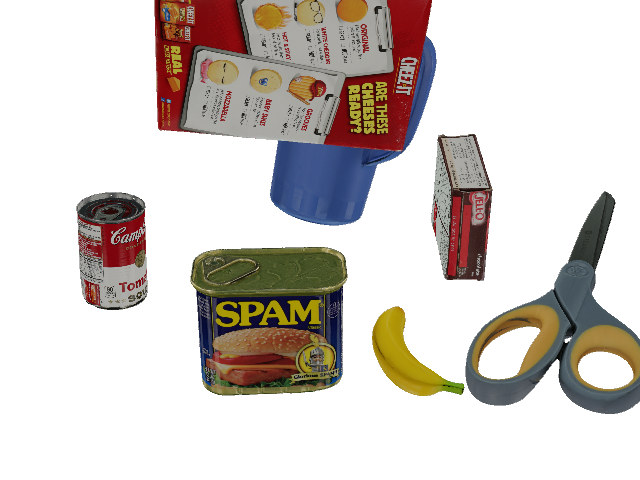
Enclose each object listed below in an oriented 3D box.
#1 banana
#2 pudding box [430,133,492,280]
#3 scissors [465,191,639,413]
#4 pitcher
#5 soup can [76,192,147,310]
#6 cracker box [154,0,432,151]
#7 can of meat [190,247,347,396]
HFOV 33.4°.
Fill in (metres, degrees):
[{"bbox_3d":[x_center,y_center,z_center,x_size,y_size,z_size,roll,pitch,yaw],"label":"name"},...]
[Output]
[{"bbox_3d":[0.095,0.130,1.234,0.069,0.037,0.198,7,22,-21],"label":"banana"},{"bbox_3d":[0.123,-0.031,0.936,0.039,0.090,0.113,0,30,-2],"label":"pudding box"},{"bbox_3d":[0.151,0.030,0.567,0.096,0.016,0.201,19,40,34],"label":"scissors"},{"bbox_3d":[0.027,-0.141,1.165,0.145,0.243,0.149,10,20,-9],"label":"pitcher"},{"bbox_3d":[-0.211,0.011,1.084,0.068,0.102,0.068,2,26,-1],"label":"soup can"},{"bbox_3d":[-0.027,-0.162,0.879,0.213,0.072,0.164,4,-42,-3],"label":"cracker box"},{"bbox_3d":[-0.033,0.055,0.716,0.102,0.084,0.057,-1,27,-2],"label":"can of meat"}]
